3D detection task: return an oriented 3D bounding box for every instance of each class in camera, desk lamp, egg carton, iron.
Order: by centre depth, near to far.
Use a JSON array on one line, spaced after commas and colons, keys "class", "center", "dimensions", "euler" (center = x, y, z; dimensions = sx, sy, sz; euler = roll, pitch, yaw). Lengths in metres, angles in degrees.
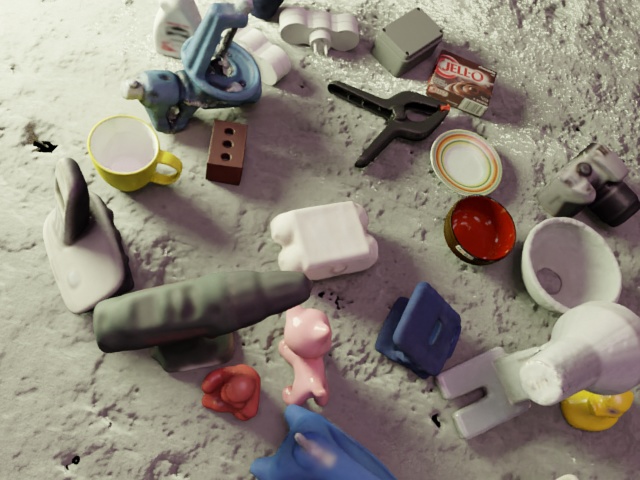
[{"class": "iron", "center": [0.053, 0.299, 0.672], "dimensions": [0.258, 0.141, 0.119], "euler": [33, 63, 1]}, {"class": "desk lamp", "center": [0.293, 0.175, 0.750], "dimensions": [0.204, 0.213, 0.118], "euler": [-19, 73, -21]}, {"class": "egg carton", "center": [0.008, 0.003, 0.826], "dimensions": [0.150, 0.069, 0.107], "euler": [-12, 71, -19]}, {"class": "camera", "center": [0.471, -0.085, 0.972], "dimensions": [0.143, 0.100, 0.137], "euler": [-38, 81, -25]}]

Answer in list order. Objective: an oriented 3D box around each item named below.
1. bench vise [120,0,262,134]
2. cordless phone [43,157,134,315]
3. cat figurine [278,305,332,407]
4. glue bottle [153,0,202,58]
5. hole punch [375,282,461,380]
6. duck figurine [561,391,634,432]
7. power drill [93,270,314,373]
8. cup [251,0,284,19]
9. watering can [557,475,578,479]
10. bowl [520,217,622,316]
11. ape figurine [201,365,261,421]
[{"class": "bench vise", "center": [-0.163, -0.236, 0.797], "dimensions": [0.208, 0.219, 0.121], "euler": [-39, 81, -25]}, {"class": "cordless phone", "center": [-0.284, -0.003, 0.684], "dimensions": [0.094, 0.185, 0.147], "euler": [-22, 75, -22]}, {"class": "cat figurine", "center": [-0.012, 0.145, 0.733], "dimensions": [0.067, 0.117, 0.128], "euler": [-4, 69, -17]}, {"class": "glue bottle", "center": [-0.209, -0.341, 0.855], "dimensions": [0.078, 0.173, 0.037], "euler": [4, 67, -13]}, {"class": "hole punch", "center": [0.147, 0.126, 0.800], "dimensions": [0.101, 0.091, 0.109], "euler": [31, 63, -1]}, {"class": "duck figurine", "center": [0.416, 0.233, 0.830], "dimensions": [0.105, 0.086, 0.077], "euler": [-12, 71, -19]}, {"class": "power drill", "center": [-0.137, 0.094, 0.670], "dimensions": [0.230, 0.208, 0.075], "euler": [-8, 70, -18]}, {"class": "cup", "center": [-0.090, -0.434, 0.971], "dimensions": [0.092, 0.095, 0.118], "euler": [21, 64, -6]}, {"class": "watering can", "center": [0.270, 0.358, 0.677], "dimensions": [0.101, 0.194, 0.173], "euler": [21, 64, -5]}, {"class": "bowl", "center": [0.380, 0.053, 0.903], "dimensions": [0.168, 0.074, 0.167], "euler": [6, 66, -13]}, {"class": "ape figurine", "center": [-0.103, 0.186, 0.706], "dimensions": [0.076, 0.092, 0.078], "euler": [-33, 79, -24]}]
